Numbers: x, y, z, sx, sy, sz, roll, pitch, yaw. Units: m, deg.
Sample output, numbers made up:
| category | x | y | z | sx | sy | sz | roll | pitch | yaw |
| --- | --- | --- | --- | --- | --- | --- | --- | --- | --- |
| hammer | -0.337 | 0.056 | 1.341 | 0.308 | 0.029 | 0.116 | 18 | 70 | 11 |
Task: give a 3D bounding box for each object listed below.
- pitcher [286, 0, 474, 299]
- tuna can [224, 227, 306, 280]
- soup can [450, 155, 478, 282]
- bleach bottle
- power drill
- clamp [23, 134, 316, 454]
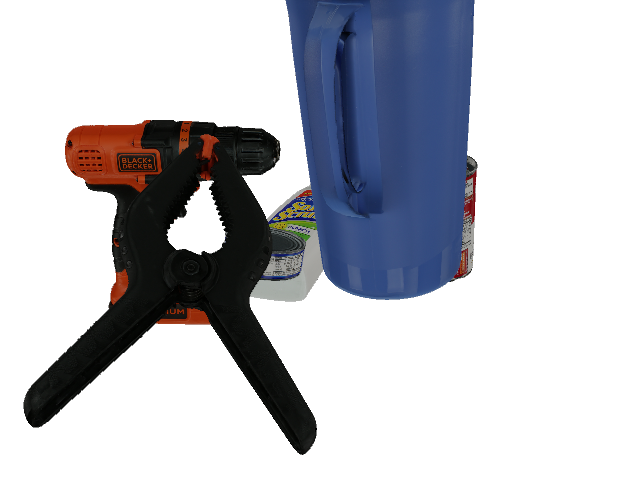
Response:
| category | x | y | z | sx | sy | sz | roll | pitch | yaw |
| --- | --- | --- | --- | --- | --- | --- | --- | --- | --- |
| pitcher | 0.043 | -0.078 | 0.767 | 0.149 | 0.243 | 0.145 | -14 | 29 | -17 |
| tuna can | -0.060 | 0.013 | 1.120 | 0.086 | 0.034 | 0.086 | 8 | 17 | -3 |
| soup can | 0.105 | -0.021 | 0.954 | 0.068 | 0.102 | 0.068 | -2 | 24 | 1 |
| bleach bottle | -0.019 | -0.021 | 1.333 | 0.103 | 0.068 | 0.250 | 7 | 34 | 19 |
| power drill | -0.125 | -0.017 | 0.947 | 0.184 | 0.188 | 0.057 | 1 | 26 | 5 |
| clamp | -0.070 | 0.031 | 0.647 | 0.164 | 0.210 | 0.036 | 13 | -31 | -2 |
